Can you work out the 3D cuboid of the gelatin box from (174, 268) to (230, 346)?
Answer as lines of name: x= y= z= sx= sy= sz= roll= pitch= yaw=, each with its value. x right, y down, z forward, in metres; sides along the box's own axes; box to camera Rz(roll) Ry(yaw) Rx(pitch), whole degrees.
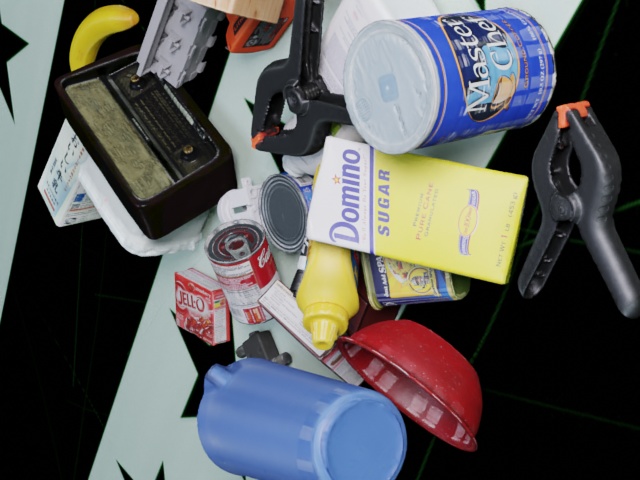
gelatin box: x=-0.149 y=0.083 z=1.339 sx=0.089 sy=0.030 sz=0.073 roll=22 pitch=119 yaw=47

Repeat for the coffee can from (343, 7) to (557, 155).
coffee can: x=0.104 y=-0.129 z=0.850 sx=0.103 sy=0.140 sz=0.103 roll=22 pitch=118 yaw=47

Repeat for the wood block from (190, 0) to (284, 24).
wood block: x=-0.067 y=-0.317 z=0.991 sx=0.091 sy=0.090 sz=0.206 roll=23 pitch=104 yaw=24

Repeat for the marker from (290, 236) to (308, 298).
marker: x=-0.007 y=0.001 z=1.090 sx=0.020 sy=0.020 sz=0.121 roll=3 pitch=73 yaw=52

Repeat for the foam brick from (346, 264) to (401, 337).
foam brick: x=0.037 y=0.053 z=1.072 sx=0.078 sy=0.051 sz=0.053 roll=47 pitch=136 yaw=32

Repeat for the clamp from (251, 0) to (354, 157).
clamp: x=-0.005 y=-0.128 z=0.975 sx=0.164 sy=0.036 sz=0.210 roll=57 pitch=144 yaw=12

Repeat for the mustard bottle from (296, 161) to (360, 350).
mustard bottle: x=0.012 y=0.017 z=0.996 sx=0.096 sy=0.058 sz=0.191 roll=92 pitch=-175 yaw=-53

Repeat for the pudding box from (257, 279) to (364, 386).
pudding box: x=-0.004 y=0.098 z=1.110 sx=0.039 sy=0.090 sz=0.114 roll=-50 pitch=51 yaw=-4

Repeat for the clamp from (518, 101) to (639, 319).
clamp: x=0.197 y=-0.022 z=0.851 sx=0.120 sy=0.039 sz=0.171 roll=-5 pitch=94 yaw=48

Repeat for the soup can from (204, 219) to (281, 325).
soup can: x=-0.081 y=0.037 z=1.176 sx=0.069 sy=0.068 sz=0.102 roll=33 pitch=151 yaw=42

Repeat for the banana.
banana: x=-0.291 y=-0.263 z=1.407 sx=0.069 sy=0.037 sz=0.198 roll=49 pitch=142 yaw=0

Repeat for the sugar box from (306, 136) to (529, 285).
sugar box: x=0.082 y=-0.026 z=0.906 sx=0.176 sy=0.048 sz=0.093 roll=12 pitch=92 yaw=13

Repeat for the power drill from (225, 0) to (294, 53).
power drill: x=-0.082 y=-0.304 z=1.104 sx=0.185 sy=0.057 sz=0.188 roll=-47 pitch=62 yaw=52

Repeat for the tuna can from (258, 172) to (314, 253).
tuna can: x=-0.028 y=-0.031 z=1.141 sx=0.086 sy=0.033 sz=0.086 roll=21 pitch=118 yaw=47

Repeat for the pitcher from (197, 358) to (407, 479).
pitcher: x=-0.013 y=0.204 z=1.106 sx=0.243 sy=0.149 sz=0.145 roll=-2 pitch=87 yaw=59

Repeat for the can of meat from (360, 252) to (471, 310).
can of meat: x=0.086 y=0.009 z=0.970 sx=0.084 sy=0.057 sz=0.102 roll=-7 pitch=97 yaw=30

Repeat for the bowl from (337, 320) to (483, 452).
bowl: x=0.094 y=0.123 z=0.982 sx=0.162 sy=0.055 sz=0.162 roll=38 pitch=165 yaw=11

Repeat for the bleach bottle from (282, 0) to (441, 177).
bleach bottle: x=0.022 y=-0.146 z=1.017 sx=0.102 sy=0.067 sz=0.251 roll=61 pitch=143 yaw=16
